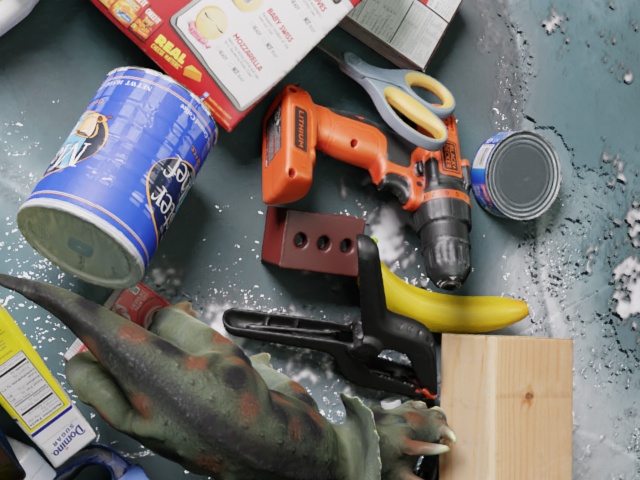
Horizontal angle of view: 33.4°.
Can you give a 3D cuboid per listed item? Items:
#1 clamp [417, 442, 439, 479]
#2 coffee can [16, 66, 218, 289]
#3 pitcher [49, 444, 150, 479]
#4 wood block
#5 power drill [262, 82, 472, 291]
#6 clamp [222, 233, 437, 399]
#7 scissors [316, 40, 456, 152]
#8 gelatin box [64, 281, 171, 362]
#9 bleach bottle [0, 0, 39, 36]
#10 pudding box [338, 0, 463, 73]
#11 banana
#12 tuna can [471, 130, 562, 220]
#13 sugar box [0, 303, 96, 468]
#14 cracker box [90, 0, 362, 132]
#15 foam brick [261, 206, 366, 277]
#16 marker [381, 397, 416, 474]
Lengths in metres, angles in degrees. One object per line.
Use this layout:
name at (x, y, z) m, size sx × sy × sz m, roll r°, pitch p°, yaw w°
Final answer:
clamp at (0.162, 0.205, 1.033) m, size 0.171 × 0.039 × 0.120 m, roll -42°, pitch 104°, yaw -21°
coffee can at (-0.153, -0.048, 0.821) m, size 0.102 × 0.103 × 0.140 m, roll 38°, pitch 58°, yaw -21°
pitcher at (-0.213, 0.287, 0.845) m, size 0.242 × 0.149 × 0.145 m, roll -31°, pitch 121°, yaw -15°
wood block at (0.167, 0.190, 0.964) m, size 0.090 × 0.090 × 0.206 m, roll 4°, pitch 85°, yaw -24°
power drill at (0.044, -0.051, 0.919) m, size 0.187 × 0.057 × 0.184 m, roll 12°, pitch 55°, yaw -23°
clamp at (0.028, 0.087, 0.947) m, size 0.209 × 0.165 × 0.036 m, roll 45°, pitch 33°, yaw -37°
scissors at (0.043, -0.156, 0.942) m, size 0.202 × 0.016 × 0.096 m, roll 45°, pitch 43°, yaw 10°
gelatin box at (-0.157, 0.085, 0.894) m, size 0.073 × 0.030 × 0.089 m, roll 40°, pitch 79°, yaw -22°
bleach bottle at (-0.268, -0.185, 0.806) m, size 0.250 × 0.068 × 0.102 m, roll -31°, pitch 103°, yaw -20°
pudding box at (0.065, -0.216, 0.958) m, size 0.113 × 0.039 × 0.090 m, roll 31°, pitch 87°, yaw -21°
banana at (0.104, 0.057, 0.988) m, size 0.197 × 0.070 × 0.037 m, roll 21°, pitch 45°, yaw -30°
tuna can at (0.188, -0.063, 1.027) m, size 0.086 × 0.034 × 0.086 m, roll -2°, pitch 95°, yaw -23°
sugar box at (-0.237, 0.084, 0.792) m, size 0.048 × 0.093 × 0.176 m, roll -39°, pitch 133°, yaw -12°
cracker box at (-0.058, -0.220, 0.855) m, size 0.214 × 0.072 × 0.164 m, roll -44°, pitch 111°, yaw 7°
foam brick at (-0.006, 0.001, 0.940) m, size 0.078 × 0.051 × 0.053 m, roll 6°, pitch 92°, yaw -24°
marker at (0.079, 0.208, 1.012) m, size 0.020 × 0.020 × 0.121 m, roll -16°, pitch 101°, yaw -21°
